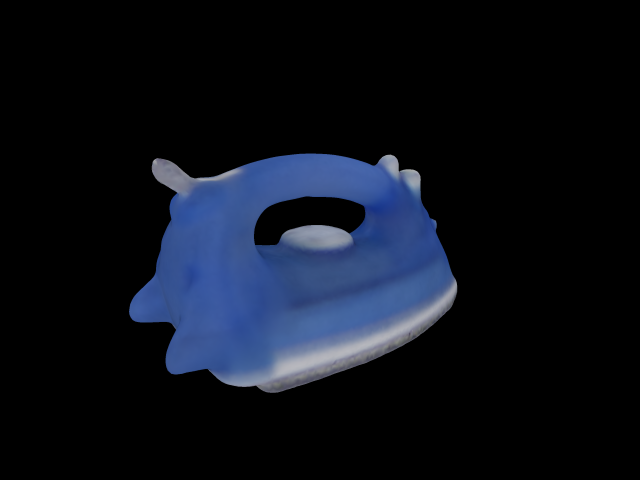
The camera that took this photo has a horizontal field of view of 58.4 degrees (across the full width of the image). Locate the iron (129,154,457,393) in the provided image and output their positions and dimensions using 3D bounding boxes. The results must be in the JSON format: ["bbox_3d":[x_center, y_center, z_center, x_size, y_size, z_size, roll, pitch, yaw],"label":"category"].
[{"bbox_3d":[0.004,0.001,0.400,0.259,0.141,0.118,-12,23,-31],"label":"iron"}]
